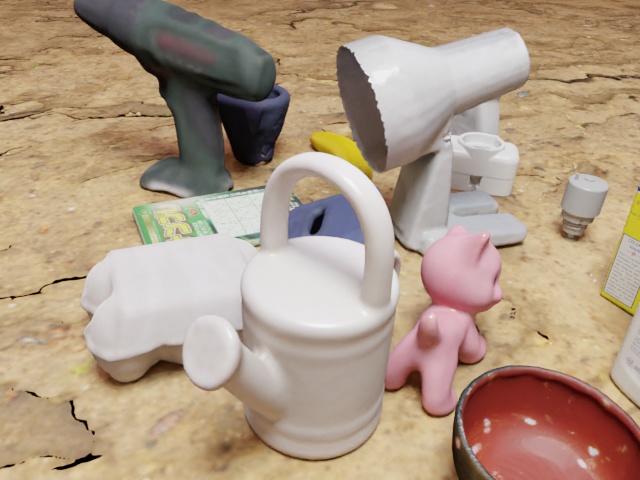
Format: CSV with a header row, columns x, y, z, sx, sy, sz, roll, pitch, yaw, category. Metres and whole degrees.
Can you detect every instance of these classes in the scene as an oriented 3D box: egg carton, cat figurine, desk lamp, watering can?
x,y,z,sx,sy,sz,roll,pitch,yaw,category
-0.107,0.049,0.451,0.150,0.069,0.107,-11,36,-21,egg carton
0.098,0.046,0.433,0.067,0.118,0.128,20,36,24,cat figurine
0.115,-0.098,0.569,0.203,0.214,0.117,-8,34,-17,desk lamp
-0.003,0.042,0.358,0.100,0.194,0.173,13,34,15,watering can

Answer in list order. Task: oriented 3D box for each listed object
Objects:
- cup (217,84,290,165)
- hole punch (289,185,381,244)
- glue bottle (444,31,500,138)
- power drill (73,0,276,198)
x,y,z,sx,sy,sz,roll,pitch,yaw,category
-0.083,-0.139,0.721,0.092,0.095,0.117,-1,33,-7,cup
0.005,0.002,0.516,0.101,0.091,0.108,6,33,4,hole punch
0.205,-0.180,0.742,0.037,0.173,0.078,-14,37,-25,glue bottle
-0.160,-0.157,0.636,0.229,0.208,0.076,13,34,14,power drill
